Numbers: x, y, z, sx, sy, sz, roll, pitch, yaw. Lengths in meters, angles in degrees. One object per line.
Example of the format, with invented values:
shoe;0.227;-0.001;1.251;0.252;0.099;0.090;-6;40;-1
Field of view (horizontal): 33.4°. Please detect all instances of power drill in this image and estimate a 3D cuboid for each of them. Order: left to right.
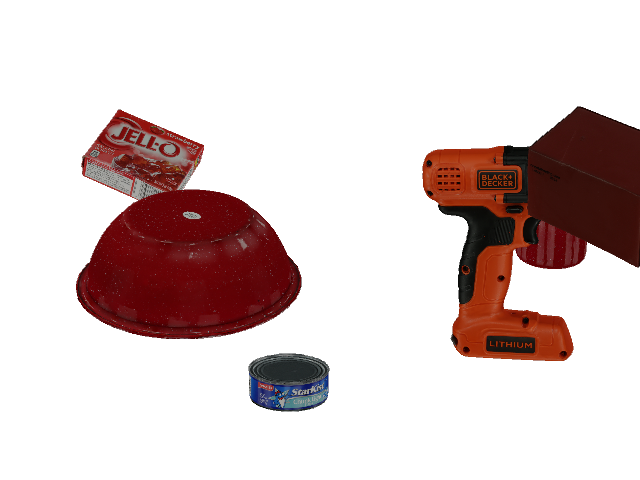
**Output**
power drill;0.182;0.008;0.927;0.184;0.188;0.057;1;13;15

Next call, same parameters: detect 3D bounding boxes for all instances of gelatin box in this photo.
gelatin box;-0.161;-0.074;0.968;0.089;0.073;0.030;24;-44;1

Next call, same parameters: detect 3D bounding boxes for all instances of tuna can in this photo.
tuna can;-0.034;0.150;1.127;0.086;0.034;0.086;1;14;0

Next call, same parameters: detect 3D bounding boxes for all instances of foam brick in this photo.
foam brick;0.164;-0.032;0.608;0.051;0.053;0.078;-37;48;-27

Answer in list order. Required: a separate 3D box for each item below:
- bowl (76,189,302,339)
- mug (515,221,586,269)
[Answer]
bowl;-0.093;0.006;0.758;0.162;0.055;0.162;2;26;-1
mug;0.277;-0.023;1.244;0.093;0.081;0.117;20;33;40
